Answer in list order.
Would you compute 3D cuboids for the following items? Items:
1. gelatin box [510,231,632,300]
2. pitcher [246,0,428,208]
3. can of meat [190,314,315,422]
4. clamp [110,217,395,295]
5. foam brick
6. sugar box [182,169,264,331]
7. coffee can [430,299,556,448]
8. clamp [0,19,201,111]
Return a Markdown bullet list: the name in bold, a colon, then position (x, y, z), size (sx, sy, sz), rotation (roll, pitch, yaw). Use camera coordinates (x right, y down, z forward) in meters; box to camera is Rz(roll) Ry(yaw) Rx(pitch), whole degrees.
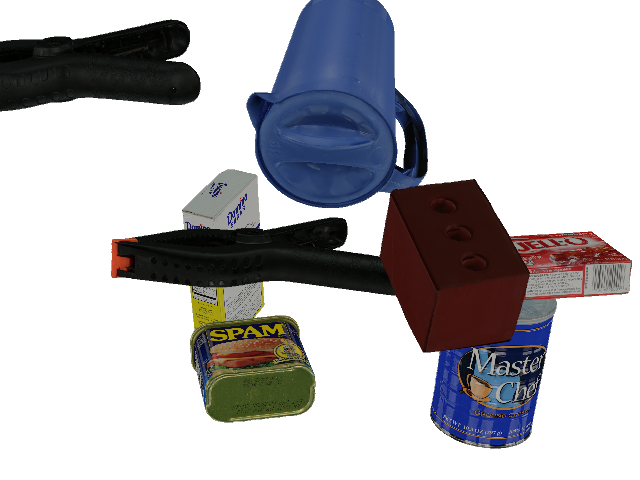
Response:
- **gelatin box**: position (0.182, 0.018, 0.822), size (0.089, 0.030, 0.073), rotation (-3, 18, -10)
- **pitcher**: position (0.025, -0.149, 1.075), size (0.145, 0.149, 0.242), rotation (-10, 37, 15)
- **can of meat**: position (-0.060, 0.114, 0.948), size (0.102, 0.057, 0.084), rotation (-5, 27, -12)
- **clamp**: position (-0.042, 0.013, 0.771), size (0.209, 0.036, 0.165), rotation (-3, 13, -24)
- **foam brick**: position (0.070, 0.013, 0.576), size (0.053, 0.051, 0.078), rotation (-8, 45, -16)
- **sugar box**: position (-0.102, 0.021, 1.138), size (0.048, 0.176, 0.093), rotation (13, 37, 22)
- **coffee can**: position (0.166, 0.114, 1.037), size (0.103, 0.140, 0.103), rotation (5, 23, -2)
- **clamp**: position (-0.155, -0.110, 0.664), size (0.171, 0.039, 0.120), rotation (0, 21, 0)
